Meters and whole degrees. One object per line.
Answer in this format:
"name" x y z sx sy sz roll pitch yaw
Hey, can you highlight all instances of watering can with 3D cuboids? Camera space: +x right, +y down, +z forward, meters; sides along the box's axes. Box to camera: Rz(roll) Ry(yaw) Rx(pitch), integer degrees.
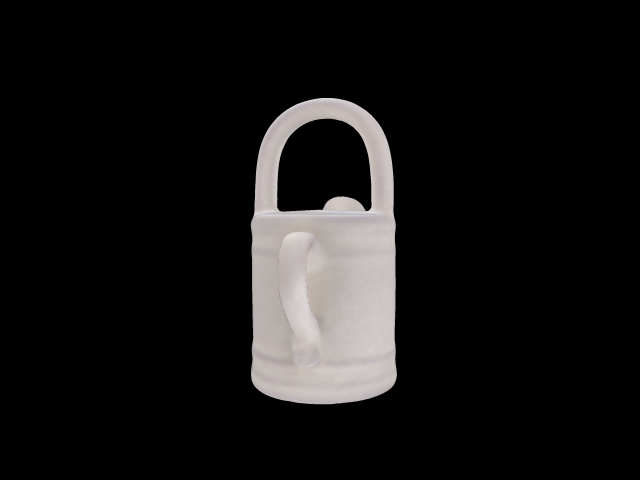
"watering can" 0.001 0.001 0.400 0.101 0.194 0.172 -1 4 -10
